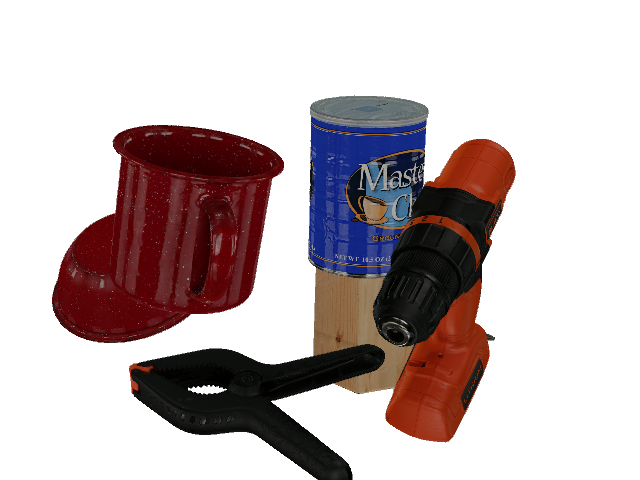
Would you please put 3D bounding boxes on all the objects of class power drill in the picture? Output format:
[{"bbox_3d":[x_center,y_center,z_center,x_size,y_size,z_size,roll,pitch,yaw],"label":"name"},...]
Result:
[{"bbox_3d":[0.081,0.049,0.719,0.057,0.188,0.184,18,45,18],"label":"power drill"}]

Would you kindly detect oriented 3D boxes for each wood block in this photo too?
[{"bbox_3d":[0.053,0.052,1.174,0.090,0.206,0.091,-4,11,-35],"label":"wood block"}]

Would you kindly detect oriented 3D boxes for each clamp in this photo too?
[{"bbox_3d":[-0.052,0.122,0.877,0.210,0.036,0.164,10,31,16],"label":"clamp"}]

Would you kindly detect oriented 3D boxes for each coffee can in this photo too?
[{"bbox_3d":[0.041,-0.050,0.945,0.103,0.140,0.103,1,19,-1],"label":"coffee can"}]

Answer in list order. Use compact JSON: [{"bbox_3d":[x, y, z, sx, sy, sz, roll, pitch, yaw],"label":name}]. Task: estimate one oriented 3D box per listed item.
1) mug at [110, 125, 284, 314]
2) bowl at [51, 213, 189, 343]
[{"bbox_3d":[-0.067,-0.007,0.579,0.093,0.081,0.117,1,22,-24],"label":"mug"},{"bbox_3d":[-0.183,0.021,1.010,0.162,0.055,0.162,-7,41,6],"label":"bowl"}]
